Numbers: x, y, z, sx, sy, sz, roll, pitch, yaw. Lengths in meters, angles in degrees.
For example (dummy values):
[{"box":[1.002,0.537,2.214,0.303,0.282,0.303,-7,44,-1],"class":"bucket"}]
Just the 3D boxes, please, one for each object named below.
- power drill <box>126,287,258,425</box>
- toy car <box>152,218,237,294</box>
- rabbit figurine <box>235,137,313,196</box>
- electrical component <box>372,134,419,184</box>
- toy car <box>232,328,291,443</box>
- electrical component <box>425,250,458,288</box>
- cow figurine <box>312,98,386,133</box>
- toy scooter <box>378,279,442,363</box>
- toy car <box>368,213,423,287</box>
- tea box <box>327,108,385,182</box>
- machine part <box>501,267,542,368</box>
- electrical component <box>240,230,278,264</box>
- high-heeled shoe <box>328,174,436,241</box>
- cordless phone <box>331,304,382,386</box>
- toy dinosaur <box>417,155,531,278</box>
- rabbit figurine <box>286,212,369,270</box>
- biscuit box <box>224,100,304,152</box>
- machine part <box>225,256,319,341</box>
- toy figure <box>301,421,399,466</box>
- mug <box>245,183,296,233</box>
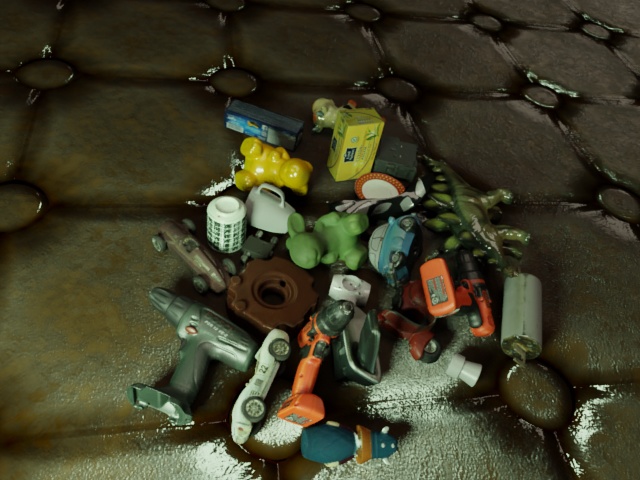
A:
[{"box":[-0.238,0.195,0.915,0.232,0.086,0.207,23,40,6],"class":"power drill"},{"box":[-0.251,0.028,1.075,0.089,0.053,0.202,-30,59,-36],"class":"toy car"},{"box":[-0.086,-0.148,1.212,0.173,0.121,0.162,13,-4,44],"class":"rabbit figurine"},{"box":[0.183,-0.211,1.380,0.134,0.058,0.115,12,46,-2],"class":"electrical component"},{"box":[-0.099,0.241,0.898,0.056,0.073,0.202,22,47,3],"class":"toy car"},{"box":[0.261,0.070,1.148,0.078,0.045,0.102,0,49,-10],"class":"electrical component"},{"box":[0.063,-0.314,1.432,0.195,0.085,0.127,33,49,11],"class":"cow figurine"},{"box":[0.172,0.141,1.040,0.135,0.075,0.184,20,49,-7],"class":"toy scooter"},{"box":[0.155,0.020,1.145,0.103,0.109,0.161,9,56,28],"class":"toy car"},{"box":[0.083,-0.229,1.296,0.098,0.169,0.068,-12,52,-20],"class":"tea box"},{"box":[0.409,0.151,1.086,0.079,0.079,0.243,17,47,4],"class":"machine part"},{"box":[-0.129,0.020,1.127,0.063,0.021,0.094,22,47,8],"class":"electrical component"},{"box":[0.139,-0.099,1.219,0.145,0.086,0.249,44,77,1],"class":"high-heeled shoe"},{"box":[0.071,0.156,0.937,0.089,0.184,0.147,0,48,-6],"class":"cordless phone"},{"box":[0.345,-0.071,1.257,0.199,0.104,0.472,-1,38,-7],"class":"toy dinosaur"},{"box":[-0.002,-0.003,1.094,0.159,0.121,0.170,25,32,33],"class":"rabbit figurine"},{"box":[-0.145,-0.297,1.385,0.203,0.059,0.063,21,49,7],"class":"biscuit box"},{"box":[-0.089,0.109,1.032,0.179,0.056,0.179,7,47,-8],"class":"machine part"},{"box":[0.049,0.326,0.864,0.154,0.064,0.058,6,10,-12],"class":"toy figure"},{"box":[-0.105,-0.068,1.162,0.107,0.109,0.081,24,33,-5],"class":"mug"}]
